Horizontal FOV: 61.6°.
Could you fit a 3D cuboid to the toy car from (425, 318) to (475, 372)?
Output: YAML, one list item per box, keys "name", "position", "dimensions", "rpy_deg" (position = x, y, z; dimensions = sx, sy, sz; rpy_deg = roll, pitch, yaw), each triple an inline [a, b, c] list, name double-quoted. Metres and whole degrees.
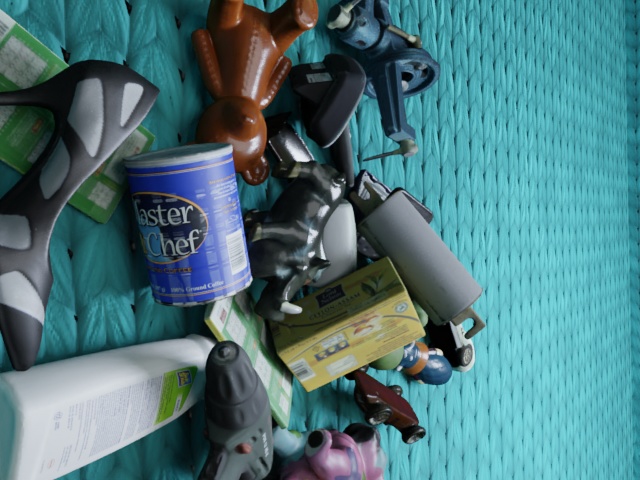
- name: "toy car"
  position: [0.218, 0.148, 0.945]
  dimensions: [0.056, 0.074, 0.201]
  rpy_deg: [-40, 118, -37]

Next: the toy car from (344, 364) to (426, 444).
- name: "toy car"
  position: [0.092, 0.240, 0.783]
  dimensions: [0.202, 0.053, 0.089]
  rpy_deg: [43, 16, -49]

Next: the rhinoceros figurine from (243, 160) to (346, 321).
- name: "rhinoceros figurine"
  position: [-0.033, -0.002, 0.617]
  dimensions: [0.112, 0.073, 0.190]
  rpy_deg: [25, 86, -25]

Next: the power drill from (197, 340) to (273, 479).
- name: "power drill"
  position: [-0.109, 0.229, 0.516]
  dimensions: [0.231, 0.086, 0.207]
  rpy_deg: [85, 18, -53]

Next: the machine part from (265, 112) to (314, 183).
- name: "machine part"
  position: [-0.033, -0.096, 0.699]
  dimensions: [0.084, 0.039, 0.138]
  rpy_deg: [-49, 125, -30]

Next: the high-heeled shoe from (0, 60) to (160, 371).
- name: "high-heeled shoe"
  position: [-0.199, -0.026, 0.449]
  dimensions: [0.145, 0.086, 0.248]
  rpy_deg: [-6, 93, -29]

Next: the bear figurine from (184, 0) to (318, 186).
- name: "bear figurine"
  position: [-0.085, -0.166, 0.582]
  dimensions: [0.120, 0.132, 0.196]
  rpy_deg: [13, 74, -24]

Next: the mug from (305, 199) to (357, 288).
- name: "mug"
  position: [-0.001, -0.002, 0.692]
  dimensions: [0.081, 0.110, 0.107]
  rpy_deg: [-96, -167, -73]

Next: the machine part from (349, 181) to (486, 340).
- name: "machine part"
  position: [0.128, 0.023, 0.695]
  dimensions: [0.243, 0.079, 0.079]
  rpy_deg: [50, 47, 5]

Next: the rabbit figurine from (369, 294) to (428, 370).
- name: "rabbit figurine"
  position: [0.101, 0.123, 0.783]
  dimensions: [0.159, 0.121, 0.170]
  rpy_deg: [-1, 116, -37]

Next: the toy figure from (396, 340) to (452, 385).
- name: "toy figure"
  position: [0.164, 0.203, 0.899]
  dimensions: [0.154, 0.058, 0.064]
  rpy_deg: [33, 60, -38]

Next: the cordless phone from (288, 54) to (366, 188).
- name: "cordless phone"
  position: [0.022, -0.138, 0.702]
  dimensions: [0.147, 0.089, 0.184]
  rpy_deg: [-103, 180, -59]

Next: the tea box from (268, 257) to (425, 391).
- name: "tea box"
  position: [0.033, 0.105, 0.667]
  dimensions: [0.170, 0.068, 0.098]
  rpy_deg: [-26, 130, 1]

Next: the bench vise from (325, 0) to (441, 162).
- name: "bench vise"
  position: [0.100, -0.240, 0.780]
  dimensions: [0.223, 0.129, 0.240]
  rpy_deg: [16, 64, -58]

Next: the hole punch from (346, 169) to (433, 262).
- name: "hole punch"
  position: [0.088, -0.032, 0.809]
  dimensions: [0.115, 0.092, 0.142]
  rpy_deg: [-52, 138, 7]

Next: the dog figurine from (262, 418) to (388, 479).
- name: "dog figurine"
  position: [0.011, 0.318, 0.693]
  dimensions: [0.219, 0.109, 0.191]
  rpy_deg: [45, 57, -41]

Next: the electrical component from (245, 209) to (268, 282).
- name: "electrical component"
  position: [-0.082, 0.012, 0.653]
  dimensions: [0.063, 0.021, 0.094]
  rpy_deg: [-28, 111, -44]
